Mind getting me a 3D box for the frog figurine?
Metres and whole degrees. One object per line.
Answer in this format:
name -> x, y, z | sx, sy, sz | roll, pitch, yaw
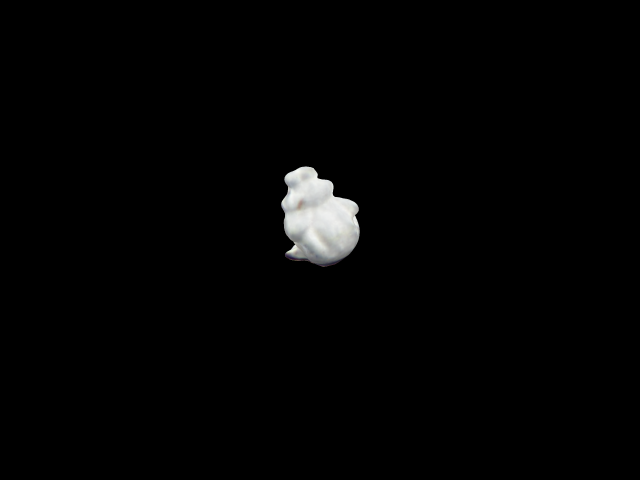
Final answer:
frog figurine -> 0.003, -0.043, 0.850 | 0.138, 0.156, 0.125 | -15, 33, -23
